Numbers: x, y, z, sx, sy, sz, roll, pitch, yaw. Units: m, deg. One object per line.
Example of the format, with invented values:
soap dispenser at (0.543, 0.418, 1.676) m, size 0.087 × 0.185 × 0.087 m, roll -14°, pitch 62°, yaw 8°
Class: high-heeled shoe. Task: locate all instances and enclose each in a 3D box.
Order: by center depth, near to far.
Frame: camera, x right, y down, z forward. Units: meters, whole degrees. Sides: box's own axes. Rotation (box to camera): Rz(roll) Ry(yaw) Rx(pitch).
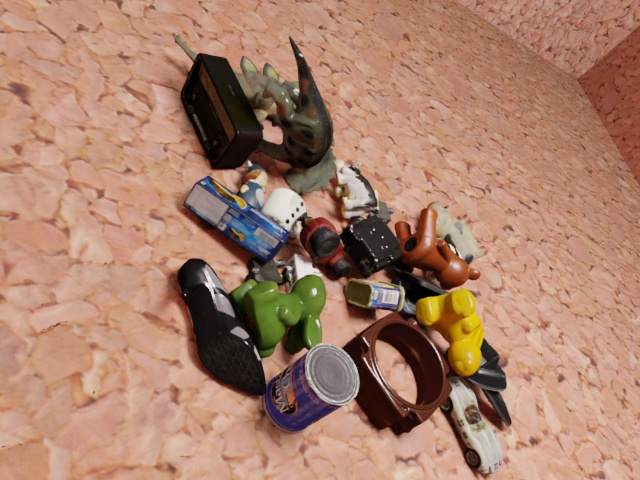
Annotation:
high-heeled shoe at (-0.165, 0.144, 0.924) m, size 0.248 × 0.086 × 0.145 m, roll 58°, pitch 8°, yaw -11°

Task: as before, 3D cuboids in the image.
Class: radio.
radio at (-0.216, -0.272, 1.153) m, size 0.073 × 0.131 × 0.230 m, roll -6°, pitch 62°, yaw -42°

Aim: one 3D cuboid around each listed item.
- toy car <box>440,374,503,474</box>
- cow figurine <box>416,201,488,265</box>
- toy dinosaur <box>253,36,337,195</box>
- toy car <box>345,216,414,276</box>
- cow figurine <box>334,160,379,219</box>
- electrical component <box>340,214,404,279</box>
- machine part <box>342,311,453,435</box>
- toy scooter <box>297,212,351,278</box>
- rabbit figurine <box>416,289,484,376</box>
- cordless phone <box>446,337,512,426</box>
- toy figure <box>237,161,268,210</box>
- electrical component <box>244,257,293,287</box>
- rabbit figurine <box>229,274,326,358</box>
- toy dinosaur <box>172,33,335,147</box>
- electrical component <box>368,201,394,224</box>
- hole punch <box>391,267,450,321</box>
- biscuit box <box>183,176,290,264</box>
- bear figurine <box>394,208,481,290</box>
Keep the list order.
toy car at (0.310, 0.377, 1.106) m, size 0.073 × 0.056 × 0.202 m, roll -4°, pitch 60°, yaw -42°
cow figurine at (0.343, -0.015, 1.427) m, size 0.127 × 0.085 × 0.195 m, roll -31°, pitch 92°, yaw -14°
toy dinosaur at (-0.031, -0.228, 1.139) m, size 0.192 × 0.404 × 0.131 m, roll 33°, pitch 68°, yaw 4°
toy car at (0.149, 0.015, 1.278) m, size 0.202 × 0.053 × 0.089 m, roll 28°, pitch 40°, yaw -17°
cow figurine at (0.085, -0.132, 1.289) m, size 0.098 × 0.068 × 0.167 m, roll -8°, pitch 56°, yaw -6°
electrical component at (0.118, 0.010, 1.180) m, size 0.134 × 0.058 × 0.115 m, roll -25°, pitch 78°, yaw -49°
machine part at (0.152, 0.255, 1.057) m, size 0.201 × 0.087 × 0.201 m, roll -23°, pitch 75°, yaw -48°
toy scooter at (-0.002, -0.003, 1.123) m, size 0.135 × 0.075 × 0.183 m, roll 52°, pitch -3°, yaw 34°
rabbit figurine at (0.286, 0.199, 1.125) m, size 0.162 × 0.122 × 0.173 m, roll 33°, pitch 41°, yaw -62°
cordless phone at (0.370, 0.314, 1.197) m, size 0.184 × 0.089 × 0.147 m, roll 60°, pitch 1°, yaw -20°
toy figure at (-0.142, -0.105, 1.134) m, size 0.058 × 0.064 × 0.154 m, roll 16°, pitch 50°, yaw -5°
electrical component at (-0.098, 0.064, 1.039) m, size 0.102 × 0.045 × 0.078 m, roll 6°, pitch 55°, yaw -36°
rabbit figurine at (-0.051, 0.126, 0.953) m, size 0.170 × 0.121 × 0.159 m, roll -22°, pitch 90°, yaw -32°
toy dinosaur at (-0.142, -0.349, 1.307) m, size 0.471 × 0.105 × 0.199 m, roll 25°, pitch 36°, yaw -33°
electrical component at (0.157, -0.069, 1.375) m, size 0.094 × 0.021 × 0.063 m, roll 10°, pitch 52°, yaw -34°
hole punch at (0.225, 0.130, 1.230) m, size 0.142 × 0.092 × 0.116 m, roll 21°, pitch 9°, yaw -23°
biscuit box at (-0.158, -0.040, 1.037) m, size 0.203 × 0.059 × 0.063 m, roll 35°, pitch 21°, yaw -2°
bear figurine at (0.277, 0.030, 1.254) m, size 0.195 × 0.120 × 0.132 m, roll 25°, pitch 53°, yaw -31°
